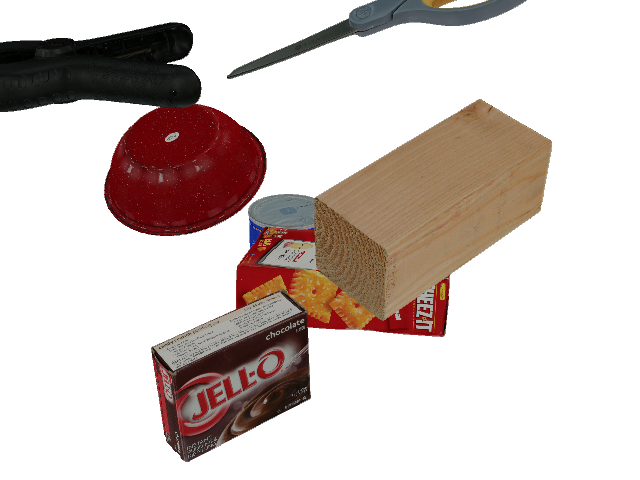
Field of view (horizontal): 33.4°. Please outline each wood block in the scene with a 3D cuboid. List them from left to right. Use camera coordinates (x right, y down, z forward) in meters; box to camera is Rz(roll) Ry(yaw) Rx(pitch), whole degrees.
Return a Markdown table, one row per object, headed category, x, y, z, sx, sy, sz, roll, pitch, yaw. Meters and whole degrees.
| category | x | y | z | sx | sy | sz | roll | pitch | yaw |
| --- | --- | --- | --- | --- | --- | --- | --- | --- | --- |
| wood block | 0.100 | -0.031 | 0.953 | 0.205 | 0.090 | 0.091 | -32 | 51 | -28 |

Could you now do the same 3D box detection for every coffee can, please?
| category | x | y | z | sx | sy | sz | roll | pitch | yaw |
| --- | --- | --- | --- | --- | --- | --- | --- | --- | --- |
| coffee can | -0.042 | 0.023 | 1.388 | 0.103 | 0.140 | 0.103 | 0 | 26 | 0 |

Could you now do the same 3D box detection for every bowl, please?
| category | x | y | z | sx | sy | sz | roll | pitch | yaw |
| --- | --- | --- | --- | --- | --- | --- | --- | --- | --- |
| bowl | -0.135 | -0.081 | 1.015 | 0.162 | 0.162 | 0.055 | 0 | -41 | 12 |

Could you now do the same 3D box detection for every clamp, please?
| category | x | y | z | sx | sy | sz | roll | pitch | yaw |
| --- | --- | --- | --- | --- | --- | --- | --- | --- | --- |
| clamp | -0.154 | -0.109 | 0.664 | 0.171 | 0.039 | 0.120 | 0 | 21 | 0 |

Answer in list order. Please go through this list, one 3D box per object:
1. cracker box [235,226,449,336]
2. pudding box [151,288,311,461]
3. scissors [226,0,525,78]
| category | x | y | z | sx | sy | sz | roll | pitch | yaw |
| --- | --- | --- | --- | --- | --- | --- | --- | --- | --- |
| cracker box | 0.029 | 0.042 | 1.137 | 0.214 | 0.072 | 0.164 | 4 | 15 | 6 |
| pudding box | -0.062 | 0.096 | 0.770 | 0.113 | 0.090 | 0.039 | -25 | 44 | -27 |
| scissors | 0.038 | -0.155 | 0.678 | 0.202 | 0.096 | 0.016 | -8 | -41 | 21 |
